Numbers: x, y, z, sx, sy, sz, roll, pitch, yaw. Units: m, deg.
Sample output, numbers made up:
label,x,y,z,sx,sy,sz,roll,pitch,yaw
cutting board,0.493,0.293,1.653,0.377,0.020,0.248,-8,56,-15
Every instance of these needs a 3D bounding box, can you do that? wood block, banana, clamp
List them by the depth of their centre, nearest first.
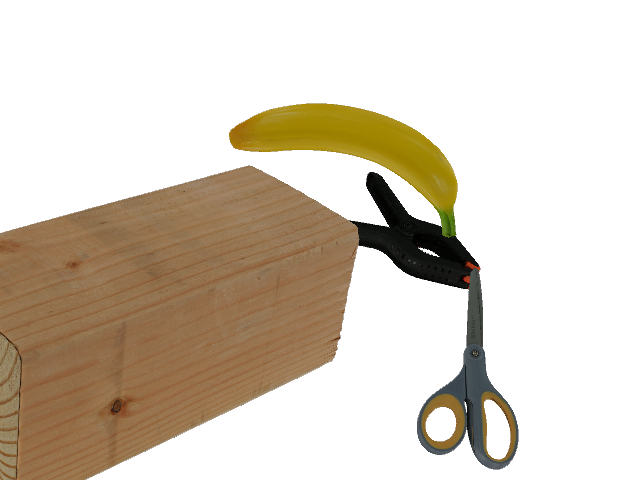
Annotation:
label,x,y,z,sx,sy,sz,roll,pitch,yaw
wood block,-0.086,0.038,0.534,0.090,0.091,0.205,31,34,34
banana,0.029,-0.070,0.838,0.198,0.069,0.037,23,-2,-2
clamp,0.089,-0.002,1.266,0.210,0.036,0.164,36,41,25

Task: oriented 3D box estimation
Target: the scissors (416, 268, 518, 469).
label,x,y,z,sx,sy,sz,roll,pitch,yaw
scissors,0.121,0.113,0.960,0.096,0.202,0.016,-7,-35,-7
